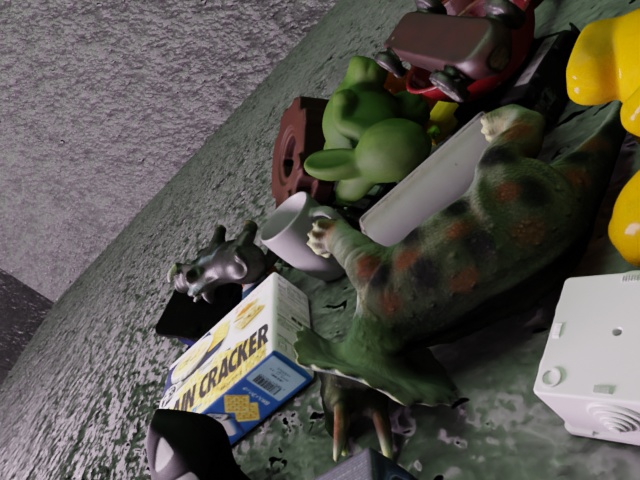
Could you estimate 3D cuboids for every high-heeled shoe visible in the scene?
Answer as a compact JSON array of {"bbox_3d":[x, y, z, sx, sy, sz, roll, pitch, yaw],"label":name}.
[{"bbox_3d":[-0.164,0.238,0.536,0.249,0.145,0.086,-32,27,33],"label":"high-heeled shoe"}]

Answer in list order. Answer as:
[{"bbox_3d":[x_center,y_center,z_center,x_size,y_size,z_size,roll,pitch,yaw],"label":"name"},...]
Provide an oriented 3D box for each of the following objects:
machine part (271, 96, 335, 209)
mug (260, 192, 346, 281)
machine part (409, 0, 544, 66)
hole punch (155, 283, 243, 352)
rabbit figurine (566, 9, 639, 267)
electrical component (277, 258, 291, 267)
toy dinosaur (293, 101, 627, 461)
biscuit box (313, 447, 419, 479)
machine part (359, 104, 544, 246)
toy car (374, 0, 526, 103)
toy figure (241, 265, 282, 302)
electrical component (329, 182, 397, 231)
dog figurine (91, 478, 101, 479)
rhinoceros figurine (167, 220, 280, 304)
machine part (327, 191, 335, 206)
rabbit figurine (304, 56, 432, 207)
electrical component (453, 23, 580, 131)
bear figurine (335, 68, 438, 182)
[{"bbox_3d":[-0.027,-0.119,0.782,0.179,0.056,0.179,-174,90,-71],"label":"machine part"},{"bbox_3d":[-0.001,-0.002,0.672,0.110,0.107,0.081,-25,33,39],"label":"mug"},{"bbox_3d":[0.222,-0.328,0.766,0.201,0.087,0.201,-49,17,-31],"label":"machine part"},{"bbox_3d":[-0.170,0.129,0.826,0.116,0.092,0.142,0,42,22],"label":"hole punch"},{"bbox_3d":[0.247,-0.061,0.341,0.162,0.121,0.173,5,71,52],"label":"rabbit figurine"},{"bbox_3d":[-0.048,-0.007,0.833,0.063,0.021,0.094,-163,85,-68],"label":"electrical component"},{"bbox_3d":[0.122,0.013,0.422,0.405,0.131,0.192,-39,36,13],"label":"toy dinosaur"},{"bbox_3d":[-0.014,0.228,0.385,0.202,0.059,0.063,-40,23,23],"label":"biscuit box"},{"bbox_3d":[0.126,-0.047,0.550,0.243,0.079,0.079,-42,23,16],"label":"machine part"},{"bbox_3d":[0.119,-0.190,0.526,0.089,0.053,0.202,-57,26,11],"label":"toy car"},{"bbox_3d":[-0.084,0.066,0.787,0.064,0.057,0.155,-5,24,-6],"label":"toy figure"},{"bbox_3d":[0.071,-0.042,0.671,0.119,0.047,0.075,15,66,47],"label":"electrical component"},{"bbox_3d":[-0.241,0.340,0.575,0.219,0.108,0.192,-29,26,31],"label":"dog figurine"},{"bbox_3d":[-0.139,0.039,0.759,0.190,0.073,0.112,-14,41,44],"label":"rhinoceros figurine"},{"bbox_3d":[-0.001,-0.065,0.859,0.084,0.039,0.139,-50,19,30],"label":"machine part"},{"bbox_3d":[0.056,-0.118,0.617,0.159,0.121,0.170,-42,30,10],"label":"rabbit figurine"},{"bbox_3d":[0.217,-0.169,0.601,0.115,0.058,0.134,-52,22,-13],"label":"electrical component"},{"bbox_3d":[0.084,-0.162,0.801,0.195,0.132,0.120,-63,18,13],"label":"bear figurine"}]
